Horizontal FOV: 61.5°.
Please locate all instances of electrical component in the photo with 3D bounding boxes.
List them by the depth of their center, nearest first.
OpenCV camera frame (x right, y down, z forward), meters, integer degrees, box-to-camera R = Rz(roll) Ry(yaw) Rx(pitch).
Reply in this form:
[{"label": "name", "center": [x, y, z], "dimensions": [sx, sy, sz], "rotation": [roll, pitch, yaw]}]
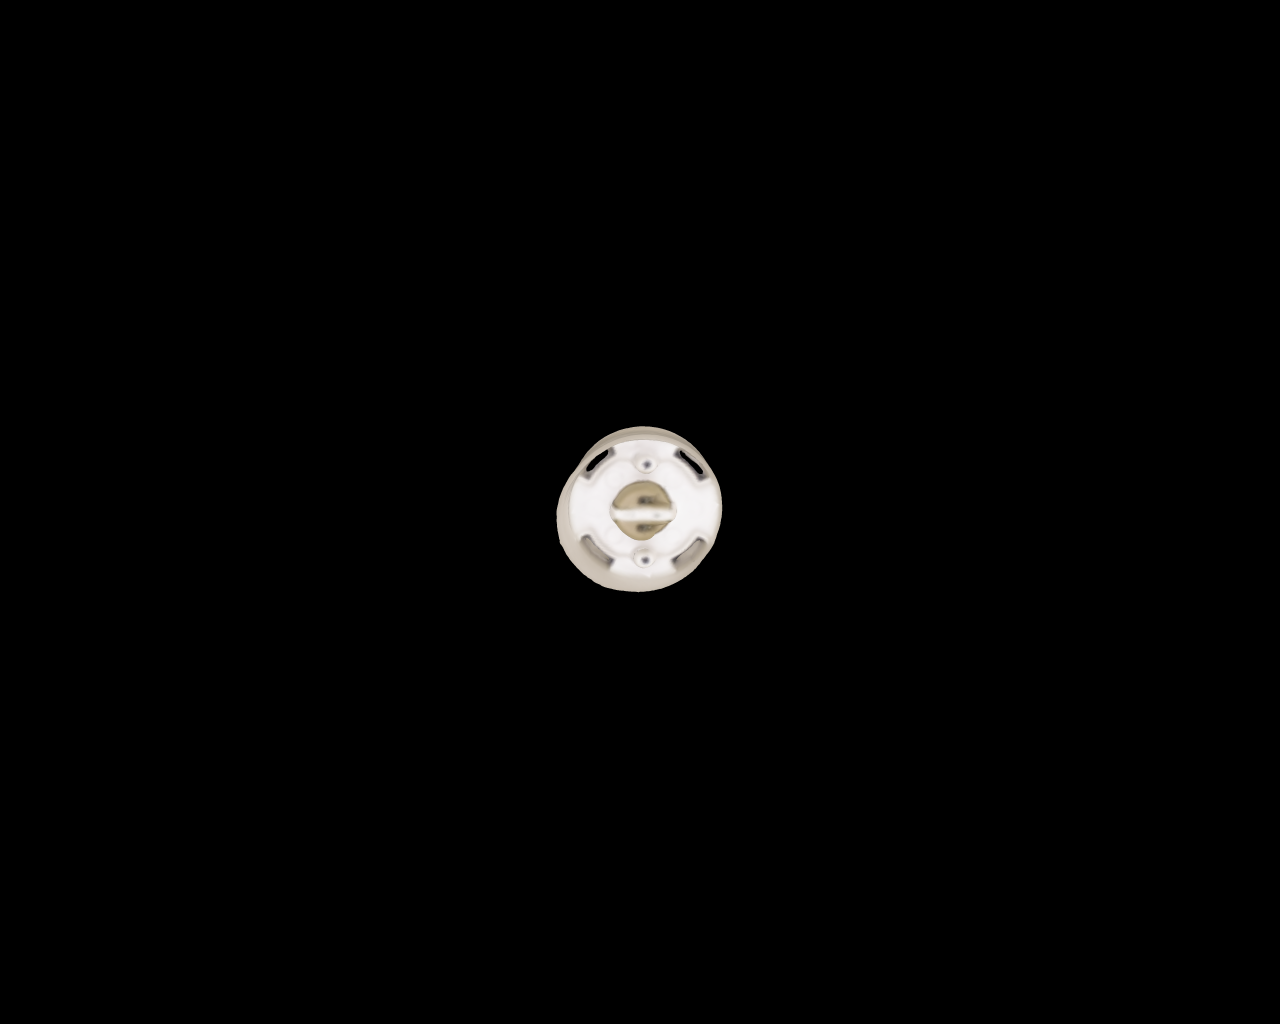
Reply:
[{"label": "electrical component", "center": [0.001, -0.003, 0.650], "dimensions": [0.099, 0.099, 0.064], "rotation": [0, 18, 0]}]
